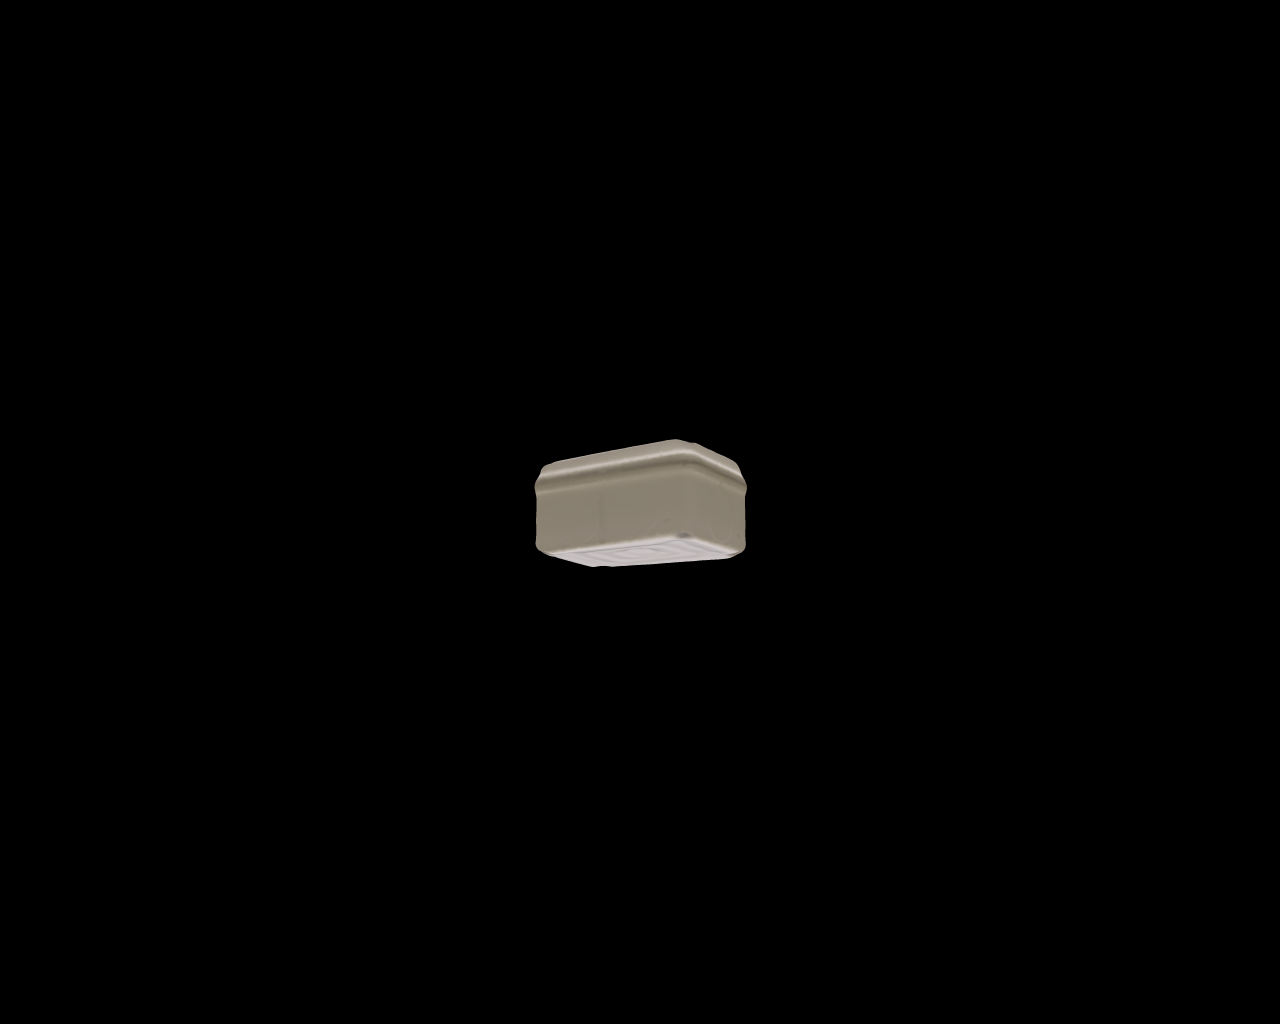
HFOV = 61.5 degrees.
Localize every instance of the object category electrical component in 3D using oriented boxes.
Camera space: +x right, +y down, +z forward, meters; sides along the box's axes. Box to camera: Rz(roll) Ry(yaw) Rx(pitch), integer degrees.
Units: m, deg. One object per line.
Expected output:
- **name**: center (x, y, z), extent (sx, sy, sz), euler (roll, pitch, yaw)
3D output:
- **electrical component**: center (0.001, -0.003, 0.650), extent (0.113, 0.057, 0.078), euler (-7, -14, 30)
